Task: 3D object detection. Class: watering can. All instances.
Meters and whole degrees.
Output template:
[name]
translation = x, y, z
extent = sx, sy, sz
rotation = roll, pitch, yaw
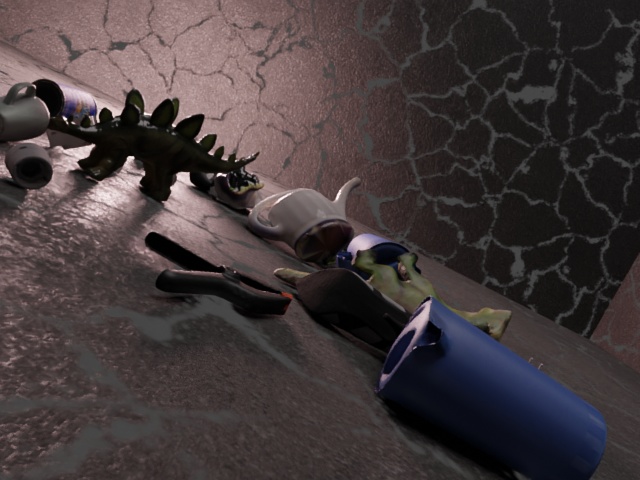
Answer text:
[watering can]
translation = 0.004, -0.062, 1.234
extent = 0.350, 0.101, 0.228
rotation = -19, 45, -26

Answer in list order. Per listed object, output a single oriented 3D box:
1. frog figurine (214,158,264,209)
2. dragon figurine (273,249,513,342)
[frog figurine]
translation = -0.222, -0.126, 1.402
extent = 0.137, 0.125, 0.156
rotation = 23, -29, 0
[dragon figurine]
translation = 0.139, 0.125, 0.875
extent = 0.410, 0.120, 0.247
rotation = 2, 25, -20
